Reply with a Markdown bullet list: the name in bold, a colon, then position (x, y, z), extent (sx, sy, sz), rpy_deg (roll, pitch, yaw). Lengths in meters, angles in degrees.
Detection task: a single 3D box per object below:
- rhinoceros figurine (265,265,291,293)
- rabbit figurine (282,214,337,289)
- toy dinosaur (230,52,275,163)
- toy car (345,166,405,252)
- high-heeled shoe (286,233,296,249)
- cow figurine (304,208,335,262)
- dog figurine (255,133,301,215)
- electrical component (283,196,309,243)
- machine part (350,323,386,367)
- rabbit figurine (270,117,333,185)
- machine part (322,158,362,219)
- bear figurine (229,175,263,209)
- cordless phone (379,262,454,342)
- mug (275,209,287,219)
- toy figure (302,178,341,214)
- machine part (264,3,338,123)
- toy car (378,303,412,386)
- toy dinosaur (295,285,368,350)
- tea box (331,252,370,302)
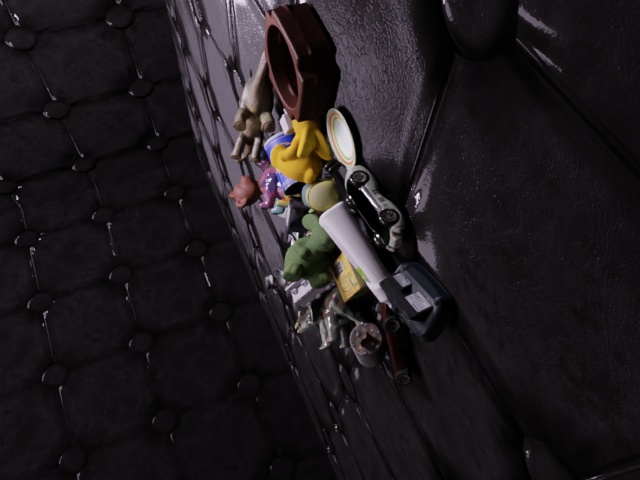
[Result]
- **rhinoceros figurine**: position (-0.074, 0.113, 1.651), extent (0.073, 0.190, 0.112), rpy_deg (83, 179, -50)
- **rabbit figurine**: position (0.000, 0.015, 1.277), extent (0.170, 0.121, 0.159), rpy_deg (-49, 25, 45)
- **toy dinosaur**: position (-0.169, -0.360, 1.422), extent (0.471, 0.105, 0.198), rpy_deg (126, 151, -55)
- **toy car**: position (0.106, -0.063, 1.042), extent (0.202, 0.056, 0.073), rpy_deg (58, 154, 35)
- **high-heeled shoe**: position (-0.067, 0.050, 1.633), extent (0.249, 0.086, 0.145), rpy_deg (-105, 19, -70)
- **cow figurine**: position (-0.003, -0.004, 1.440), extent (0.127, 0.085, 0.194), rpy_deg (-123, 21, -53)
- **dog figurine**: position (-0.099, -0.186, 1.510), extent (0.108, 0.192, 0.219), rpy_deg (14, -104, -61)
- **electrical component**: position (-0.064, -0.048, 1.403), extent (0.075, 0.048, 0.119), rpy_deg (-108, 24, -63)
- **machine part**: position (0.117, 0.253, 1.286), extent (0.079, 0.079, 0.243), rpy_deg (63, 179, 25)
- **rabbit figurine**: position (-0.039, -0.224, 1.238), extent (0.162, 0.122, 0.173), rpy_deg (-120, 36, -57)
- **machine part**: position (0.052, -0.111, 1.172), extent (0.138, 0.039, 0.084), rpy_deg (59, 180, -28)
- **bear figurine**: position (-0.184, -0.183, 1.632), extent (0.120, 0.196, 0.131), rpy_deg (-128, 24, -56)
- **cordless phone**: position (0.189, 0.145, 1.004), extent (0.147, 0.089, 0.184), rpy_deg (52, 168, 48)
- **mug**: position (-0.085, -0.088, 1.633), extent (0.107, 0.081, 0.109), rpy_deg (14, 118, 62)
- **toy figure**: position (0.000, -0.103, 1.291), extent (0.082, 0.089, 0.180), rpy_deg (68, 164, -15)
- **machine part**: position (-0.042, -0.366, 1.116), extent (0.201, 0.087, 0.201), rpy_deg (105, 144, -64)
- **toy car**: position (0.169, 0.224, 1.185), extent (0.089, 0.053, 0.201), rpy_deg (-91, -11, -70)
- **toy dinosaur**: position (0.048, 0.187, 1.454), extent (0.404, 0.131, 0.192), rpy_deg (129, 133, -61)
- **tea box**: position (0.085, 0.078, 1.265), extent (0.169, 0.068, 0.098), rpy_deg (114, 134, -70)
